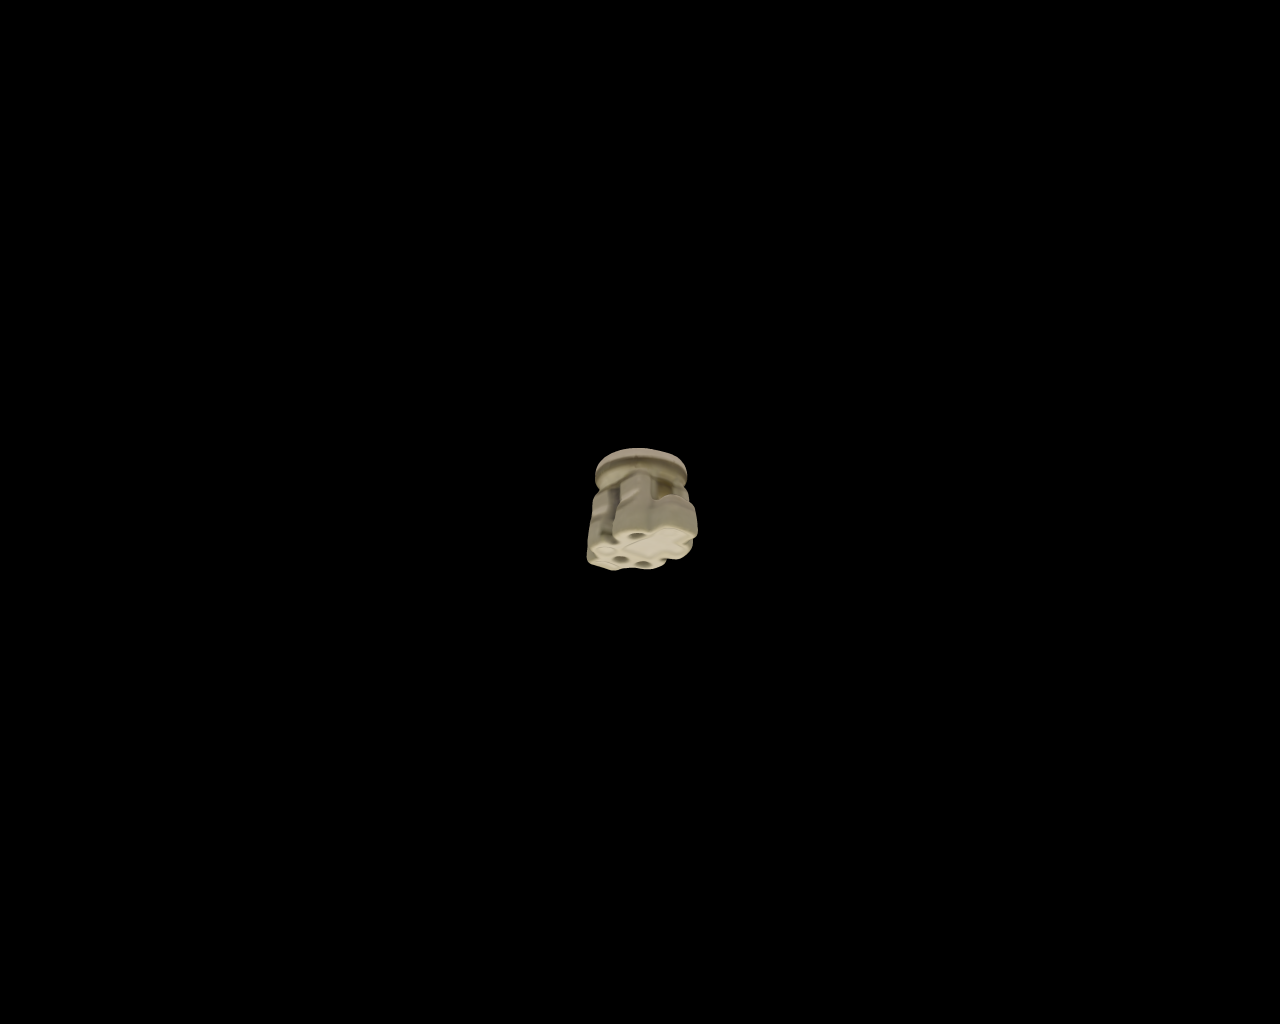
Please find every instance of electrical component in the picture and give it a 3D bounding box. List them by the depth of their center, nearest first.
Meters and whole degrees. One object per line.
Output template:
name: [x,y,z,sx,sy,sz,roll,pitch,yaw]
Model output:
electrical component: [0.001,-0.003,0.650,0.058,0.057,0.078,21,-33,-36]
